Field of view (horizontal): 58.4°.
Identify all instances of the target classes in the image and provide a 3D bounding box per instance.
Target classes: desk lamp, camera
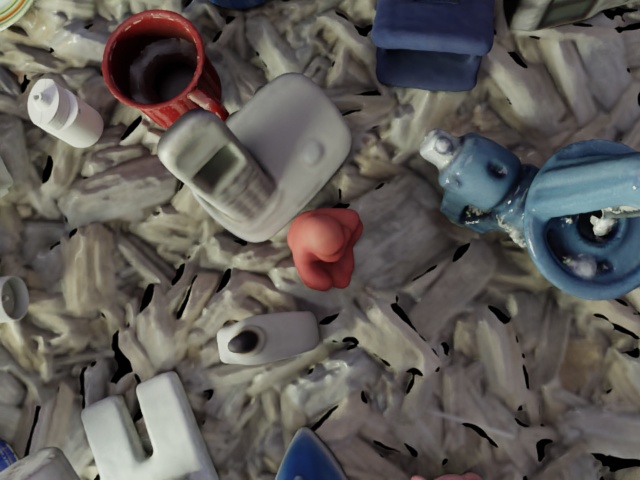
[{"bbox_3d":[-0.153,0.219,0.422,0.118,0.213,0.203,-25,81,2],"label":"desk lamp"},{"bbox_3d":[0.231,-0.279,0.508,0.143,0.101,0.137,-14,81,4],"label":"camera"}]

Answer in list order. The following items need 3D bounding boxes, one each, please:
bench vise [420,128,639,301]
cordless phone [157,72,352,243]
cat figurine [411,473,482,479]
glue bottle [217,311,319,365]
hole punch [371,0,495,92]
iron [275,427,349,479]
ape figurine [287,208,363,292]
[{"bbox_3d":[0.172,-0.023,0.419,0.207,0.220,0.121,9,83,7],"label":"bench vise"},{"bbox_3d":[-0.049,-0.080,0.466,0.094,0.185,0.147,40,88,10],"label":"cordless phone"},{"bbox_3d":[0.111,0.234,0.442,0.067,0.118,0.128,-18,81,3],"label":"cat figurine"},{"bbox_3d":[-0.046,0.078,0.451,0.078,0.173,0.037,-12,81,4],"label":"glue bottle"},{"bbox_3d":[0.099,-0.198,0.515,0.108,0.091,0.101,6,83,7],"label":"hole punch"},{"bbox_3d":[-0.006,0.287,0.435,0.118,0.141,0.258,-9,82,5],"label":"iron"},{"bbox_3d":[0.005,0.002,0.497,0.078,0.092,0.076,-43,80,-1],"label":"ape figurine"}]
